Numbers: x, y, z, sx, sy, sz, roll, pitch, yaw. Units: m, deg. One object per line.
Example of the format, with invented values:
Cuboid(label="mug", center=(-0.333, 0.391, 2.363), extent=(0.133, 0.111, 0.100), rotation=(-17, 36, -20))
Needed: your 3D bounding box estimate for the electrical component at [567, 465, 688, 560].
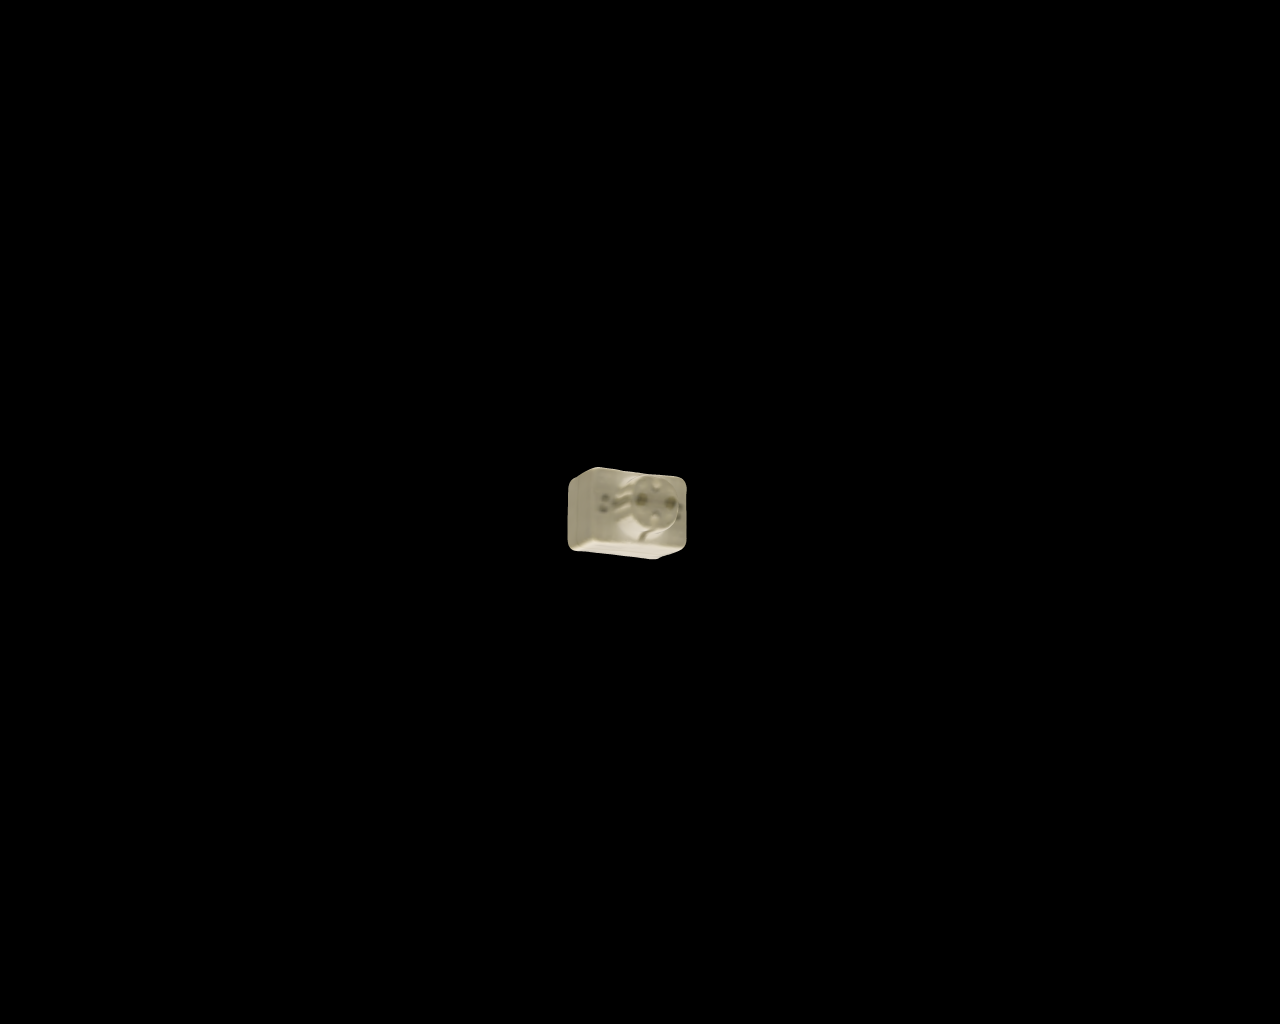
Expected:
Cuboid(label="electrical component", center=(0.001, -0.003, 0.650), extent=(0.066, 0.047, 0.076), rotation=(7, -15, -26))
